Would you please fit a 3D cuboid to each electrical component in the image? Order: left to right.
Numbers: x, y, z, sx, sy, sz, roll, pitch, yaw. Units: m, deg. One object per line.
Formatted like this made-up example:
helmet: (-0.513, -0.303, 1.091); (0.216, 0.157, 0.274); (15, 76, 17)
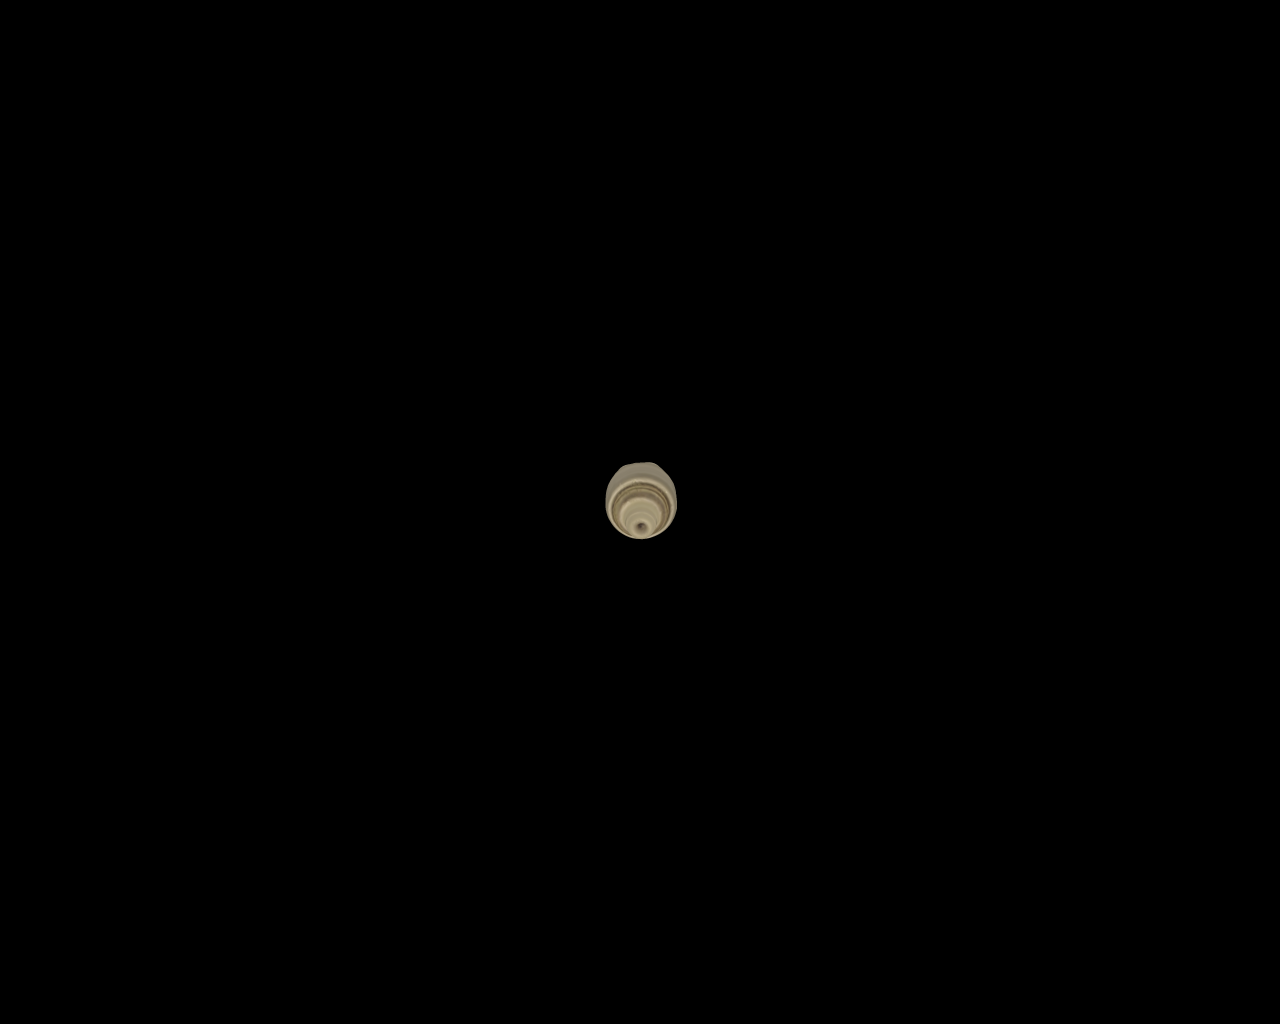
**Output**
electrical component: (0.001, -0.003, 0.650); (0.043, 0.043, 0.062); (0, 24, 0)
